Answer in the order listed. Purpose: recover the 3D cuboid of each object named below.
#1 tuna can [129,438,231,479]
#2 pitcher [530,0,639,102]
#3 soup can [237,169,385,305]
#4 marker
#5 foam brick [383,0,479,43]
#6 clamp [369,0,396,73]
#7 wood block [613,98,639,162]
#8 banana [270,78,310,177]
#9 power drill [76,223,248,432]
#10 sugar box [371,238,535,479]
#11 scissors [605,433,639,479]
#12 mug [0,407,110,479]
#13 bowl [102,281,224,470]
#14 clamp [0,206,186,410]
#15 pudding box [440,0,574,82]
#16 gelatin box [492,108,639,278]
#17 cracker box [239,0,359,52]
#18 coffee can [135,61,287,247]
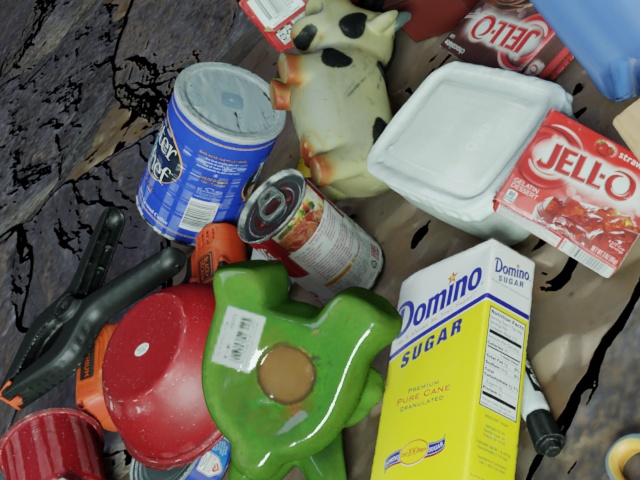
[{"bbox_3d":[-0.110,0.172,0.846,0.086,0.033,0.086,-31,37,26],"label":"tuna can"},{"bbox_3d":[0.177,-0.224,0.712,0.145,0.242,0.149,-41,26,16],"label":"pitcher"},{"bbox_3d":[-0.005,0.001,0.831,0.069,0.102,0.068,-31,37,26],"label":"soup can"},{"bbox_3d":[0.125,0.087,0.663,0.020,0.020,0.121,-38,34,17],"label":"marker"},{"bbox_3d":[0.107,-0.224,0.974,0.078,0.051,0.053,-12,48,44],"label":"foam brick"},{"bbox_3d":[0.034,-0.190,1.041,0.120,0.039,0.171,-29,35,45],"label":"clamp"},{"bbox_3d":[0.246,-0.011,0.552,0.090,0.090,0.206,-38,34,17],"label":"wood block"},{"bbox_3d":[-0.008,-0.085,0.978,0.070,0.037,0.198,-20,46,18],"label":"banana"},{"bbox_3d":[-0.131,0.091,0.937,0.188,0.057,0.184,-34,35,20],"label":"power drill"},{"bbox_3d":[0.081,0.093,0.661,0.094,0.048,0.176,-29,43,48],"label":"sugar box"},{"bbox_3d":[0.232,0.107,0.517,0.202,0.016,0.096,-2,55,49],"label":"scissors"},{"bbox_3d":[-0.224,0.213,0.904,0.081,0.093,0.117,56,134,52],"label":"mug"},{"bbox_3d":[-0.119,0.094,0.834,0.162,0.055,0.162,-25,48,30],"label":"bowl"},{"bbox_3d":[-0.211,0.066,0.965,0.165,0.036,0.210,16,68,54],"label":"clamp"},{"bbox_3d":[0.160,-0.164,0.860,0.090,0.039,0.114,-47,32,5],"label":"pudding box"},{"bbox_3d":[0.165,-0.030,0.677,0.073,0.089,0.030,-56,-11,-10],"label":"gelatin box"},{"bbox_3d":[0.022,-0.283,1.066,0.164,0.072,0.213,-33,16,23],"label":"cracker box"},{"bbox_3d":[-0.102,-0.077,0.978,0.103,0.102,0.140,-89,21,-46],"label":"coffee can"}]
